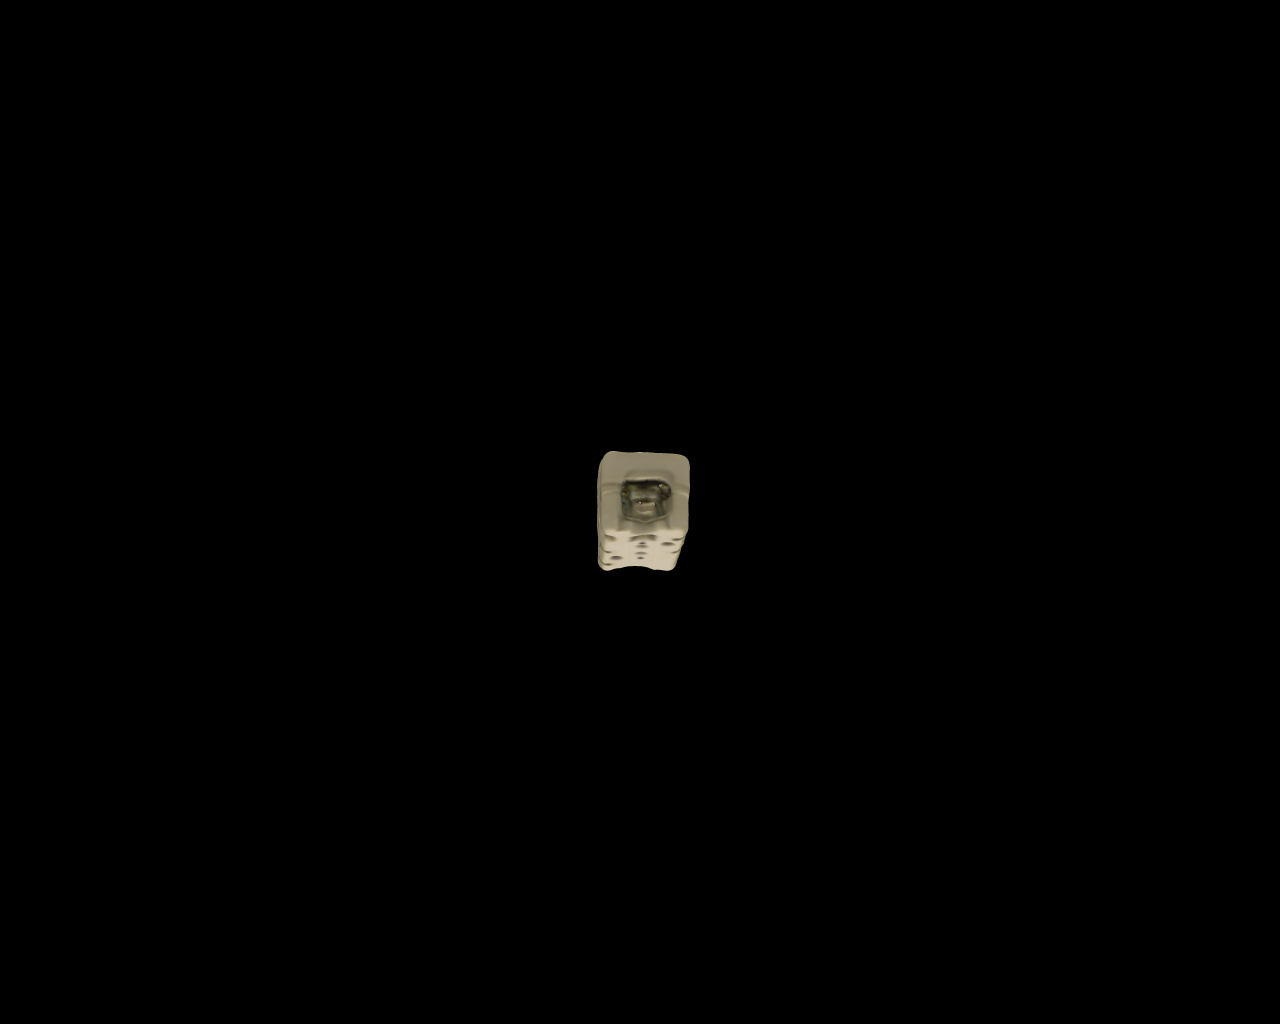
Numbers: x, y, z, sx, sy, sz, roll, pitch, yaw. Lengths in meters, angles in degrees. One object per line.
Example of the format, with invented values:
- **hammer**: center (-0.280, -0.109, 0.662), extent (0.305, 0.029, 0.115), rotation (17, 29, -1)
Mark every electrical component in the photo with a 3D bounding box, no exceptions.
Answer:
- **electrical component**: center (0.001, -0.003, 0.650), extent (0.050, 0.056, 0.089), rotation (1, -19, -3)
